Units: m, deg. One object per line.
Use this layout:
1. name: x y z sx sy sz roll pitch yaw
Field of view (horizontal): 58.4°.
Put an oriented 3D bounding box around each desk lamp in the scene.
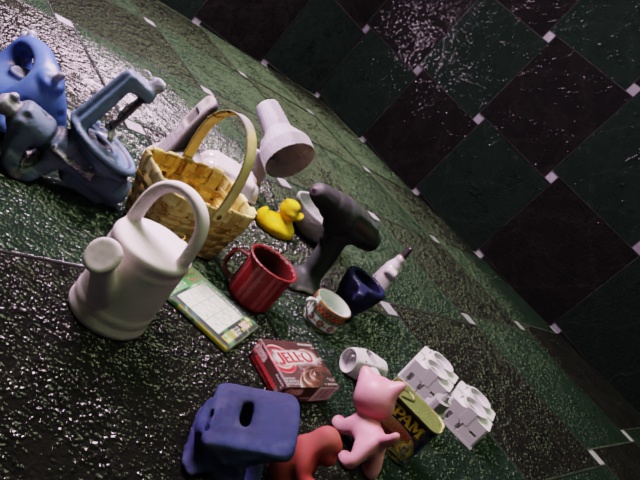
1. desk lamp: -0.133 -0.202 1.309 0.118 0.213 0.202 14 31 -54

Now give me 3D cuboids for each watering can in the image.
1. watering can: -0.202 0.019 0.662 0.101 0.194 0.173 36 18 -11

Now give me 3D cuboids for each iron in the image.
1. iron: -0.463 -0.259 0.900 0.119 0.141 0.257 16 29 -51

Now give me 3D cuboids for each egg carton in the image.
1. egg carton: -0.202 -0.130 1.234 0.151 0.069 0.107 31 19 -25

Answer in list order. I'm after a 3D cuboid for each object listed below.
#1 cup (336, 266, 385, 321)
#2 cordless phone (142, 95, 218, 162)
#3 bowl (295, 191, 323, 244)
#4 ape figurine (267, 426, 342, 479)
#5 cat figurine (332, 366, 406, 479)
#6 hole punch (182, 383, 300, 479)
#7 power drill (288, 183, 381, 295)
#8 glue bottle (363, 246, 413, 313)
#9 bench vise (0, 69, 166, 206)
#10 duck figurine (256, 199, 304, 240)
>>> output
1. cup: 0.065 0.117 1.126 0.092 0.095 0.118 39 17 -1
2. cordless phone: -0.248 -0.179 1.069 0.094 0.185 0.147 24 23 -40
3. bowl: -0.007 -0.040 1.397 0.168 0.074 0.167 35 18 -13
4. ape figurine: -0.010 0.251 0.653 0.076 0.092 0.078 39 17 -1
5. cat figurine: 0.076 0.244 0.799 0.067 0.117 0.127 31 19 -25
6. hole punch: -0.083 0.205 0.619 0.101 0.091 0.108 35 18 -13
7. power drill: 0.010 0.004 1.103 0.231 0.208 0.075 19 26 -48
8. glue bottle: 0.142 0.080 1.241 0.037 0.173 0.078 38 17 -4
9. bench vise: -0.326 -0.159 0.803 0.208 0.219 0.121 13 31 -55
10. duck figurine: -0.083 -0.055 1.263 0.105 0.086 0.077 26 22 -36
